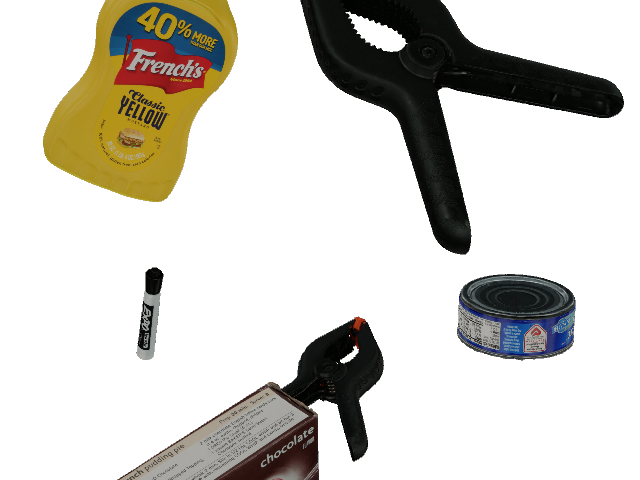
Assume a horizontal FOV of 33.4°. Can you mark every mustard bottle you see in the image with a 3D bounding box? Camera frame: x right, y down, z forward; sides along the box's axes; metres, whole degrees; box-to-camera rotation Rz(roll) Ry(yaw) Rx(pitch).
[{"bbox_3d":[-0.111,-0.126,0.734,0.096,0.192,0.058,21,18,-24],"label":"mustard bottle"}]

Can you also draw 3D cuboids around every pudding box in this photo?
[{"bbox_3d":[-0.051,0.131,0.497,0.039,0.090,0.113,30,47,35],"label":"pudding box"}]

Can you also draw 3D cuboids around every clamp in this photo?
[{"bbox_3d":[0.016,0.133,0.957,0.120,0.039,0.171,17,43,27],"label":"clamp"},{"bbox_3d":[0.059,-0.095,0.644,0.210,0.164,0.036,37,-30,11],"label":"clamp"}]

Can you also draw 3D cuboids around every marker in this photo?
[{"bbox_3d":[-0.182,0.078,1.139,0.020,0.121,0.020,8,36,-6],"label":"marker"}]

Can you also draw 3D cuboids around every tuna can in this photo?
[{"bbox_3d":[0.144,0.055,0.786,0.086,0.034,0.086,-1,19,0],"label":"tuna can"}]
